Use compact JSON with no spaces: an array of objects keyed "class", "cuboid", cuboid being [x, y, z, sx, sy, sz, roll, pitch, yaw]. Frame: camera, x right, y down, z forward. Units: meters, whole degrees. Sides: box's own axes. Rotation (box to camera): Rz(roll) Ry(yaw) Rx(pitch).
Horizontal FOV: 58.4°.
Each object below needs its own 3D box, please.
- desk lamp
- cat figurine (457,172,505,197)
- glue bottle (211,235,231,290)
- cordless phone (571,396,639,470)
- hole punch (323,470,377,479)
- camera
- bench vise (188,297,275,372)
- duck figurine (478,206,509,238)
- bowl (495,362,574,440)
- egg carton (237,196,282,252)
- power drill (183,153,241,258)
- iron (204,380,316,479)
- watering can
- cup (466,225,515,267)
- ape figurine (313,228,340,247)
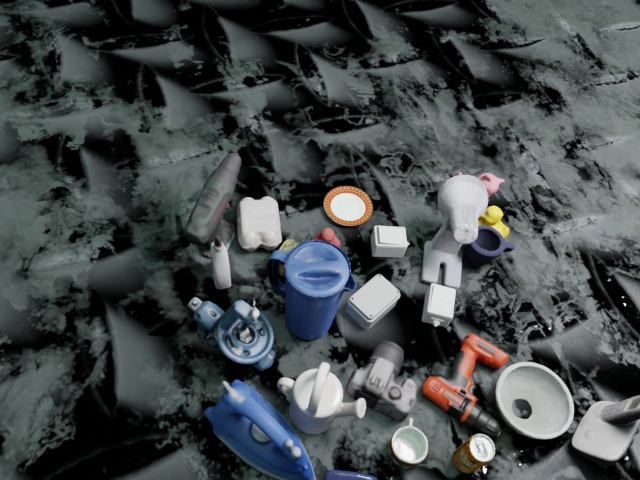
[{"class":"desk lamp","cuboid":[0.329,-0.022,1.385,0.118,0.213,0.203,12,55,1]},{"class":"cat figurine","cuboid":[0.423,-0.148,1.542,0.127,0.118,0.067,19,56,6]},{"class":"glue bottle","cuboid":[-0.227,0.040,1.292,0.037,0.173,0.078,-13,59,-16]},{"class":"cordless phone","cuboid":[0.610,0.379,1.169,0.094,0.185,0.148,36,59,16]},{"class":"hole punch","cuboid":[0.053,0.492,1.074,0.108,0.091,0.101,9,55,-1]},{"class":"camera","cuboid":[0.146,0.288,1.219,0.143,0.101,0.137,25,56,9]},{"class":"bench vise","cuboid":[-0.188,0.178,1.175,0.207,0.220,0.121,15,55,2]},{"class":"duck figurine","cuboid":[0.451,-0.051,1.499,0.104,0.086,0.078,31,58,13]},{"class":"bowl","cuboid":[0.449,0.353,1.232,0.167,0.075,0.167,4,56,-5]},{"class":"egg carton","cuboid":[-0.152,-0.041,1.420,0.107,0.069,0.150,-4,57,-10]},{"class":"power drill","cuboid":[-0.242,-0.064,1.338,0.075,0.208,0.230,18,56,5]},{"class":"iron","cuboid":[-0.102,0.370,1.104,0.258,0.141,0.119,35,59,16]},{"class":"watering can","cuboid":[0.003,0.307,1.130,0.173,0.194,0.101,1,56,-7]},{"class":"cup","cuboid":[0.418,0.026,1.437,0.117,0.095,0.091,10,55,-1]},{"class":"ape figurine","cuboid":[0.013,0.005,1.398,0.078,0.092,0.076,2,56,-6]}]
